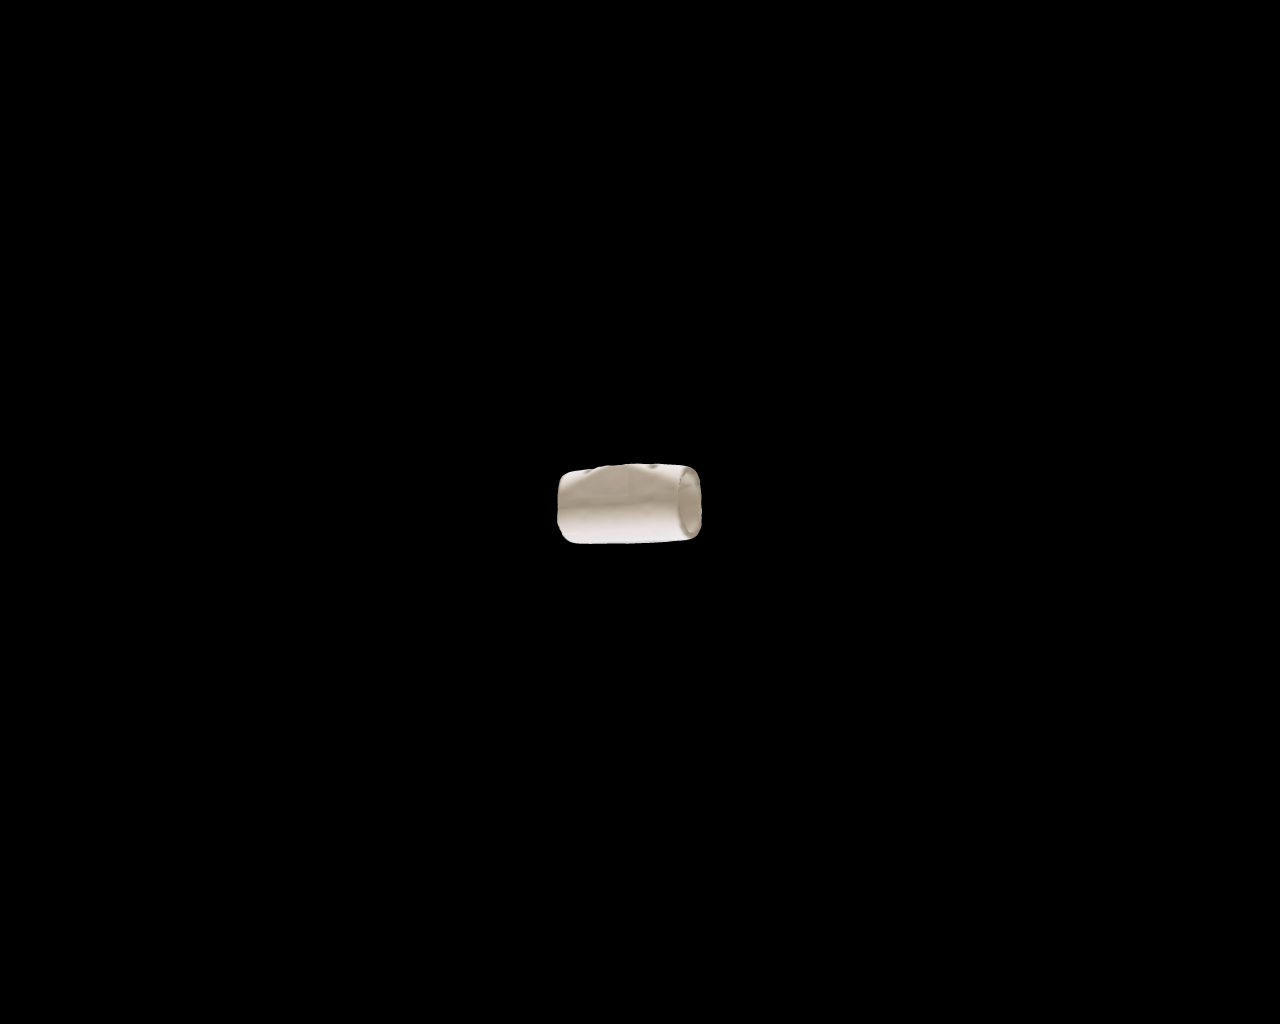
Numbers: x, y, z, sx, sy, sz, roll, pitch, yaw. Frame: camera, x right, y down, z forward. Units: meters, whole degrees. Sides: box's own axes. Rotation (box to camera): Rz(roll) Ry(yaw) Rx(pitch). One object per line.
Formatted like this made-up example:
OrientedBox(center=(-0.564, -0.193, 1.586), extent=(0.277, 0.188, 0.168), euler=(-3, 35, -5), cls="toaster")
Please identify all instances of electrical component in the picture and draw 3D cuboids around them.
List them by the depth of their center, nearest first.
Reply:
OrientedBox(center=(0.001, -0.003, 0.650), extent=(0.077, 0.044, 0.079), euler=(-3, -7, 22), cls="electrical component")
